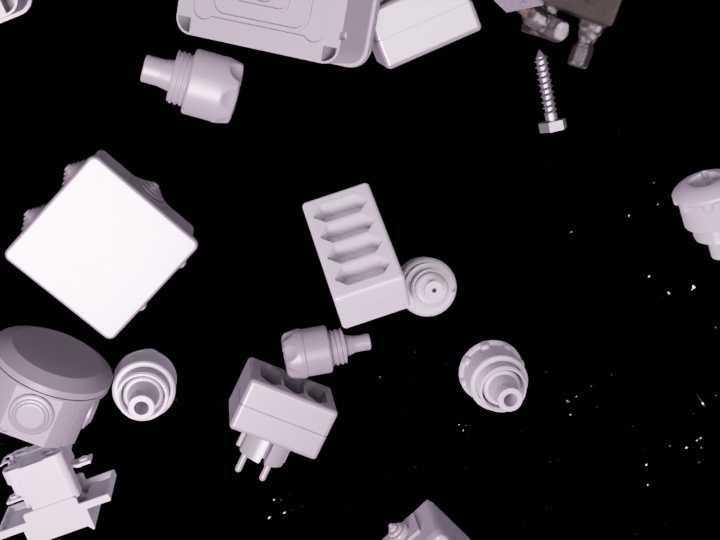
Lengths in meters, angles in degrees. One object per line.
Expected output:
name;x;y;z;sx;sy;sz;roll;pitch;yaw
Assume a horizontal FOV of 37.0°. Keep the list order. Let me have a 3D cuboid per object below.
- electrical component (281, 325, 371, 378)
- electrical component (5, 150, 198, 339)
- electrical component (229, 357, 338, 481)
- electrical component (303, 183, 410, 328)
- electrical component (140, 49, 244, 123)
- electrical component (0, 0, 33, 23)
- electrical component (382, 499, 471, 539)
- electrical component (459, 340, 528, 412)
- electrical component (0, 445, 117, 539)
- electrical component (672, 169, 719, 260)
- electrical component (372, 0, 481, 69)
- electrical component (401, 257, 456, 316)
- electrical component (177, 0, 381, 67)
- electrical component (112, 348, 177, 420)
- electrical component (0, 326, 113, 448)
electrical component;-0.023;0.055;0.756;0.061;0.035;0.035;-9;107;-7
electrical component;-0.167;-0.019;0.707;0.100;0.048;0.099;42;97;-16
electrical component;-0.063;0.113;0.760;0.066;0.047;0.076;23;101;-13
electrical component;0.000;0.000;0.728;0.047;0.083;0.075;-19;146;-2
electrical component;-0.108;-0.121;0.689;0.062;0.043;0.043;15;103;-10
electrical component;-0.265;-0.173;0.645;0.113;0.057;0.078;-22;108;-1
electrical component;0.055;0.224;0.801;0.062;0.061;0.096;-42;107;5
electrical component;0.099;0.080;0.765;0.048;0.062;0.048;-2;106;-7
electrical component;-0.217;0.153;0.754;0.081;0.042;0.063;-20;104;-2
electrical component;0.251;-0.037;0.762;0.048;0.048;0.062;-23;114;-1
electrical component;0.030;-0.178;0.689;0.066;0.047;0.076;-24;108;-1
electrical component;0.046;0.012;0.733;0.040;0.078;0.040;0;92;-3
electrical component;-0.046;-0.171;0.653;0.113;0.057;0.078;16;105;19
electrical component;-0.147;0.082;0.732;0.043;0.062;0.043;-2;106;-8
electrical component;-0.210;0.076;0.713;0.080;0.080;0.051;23;107;-13
